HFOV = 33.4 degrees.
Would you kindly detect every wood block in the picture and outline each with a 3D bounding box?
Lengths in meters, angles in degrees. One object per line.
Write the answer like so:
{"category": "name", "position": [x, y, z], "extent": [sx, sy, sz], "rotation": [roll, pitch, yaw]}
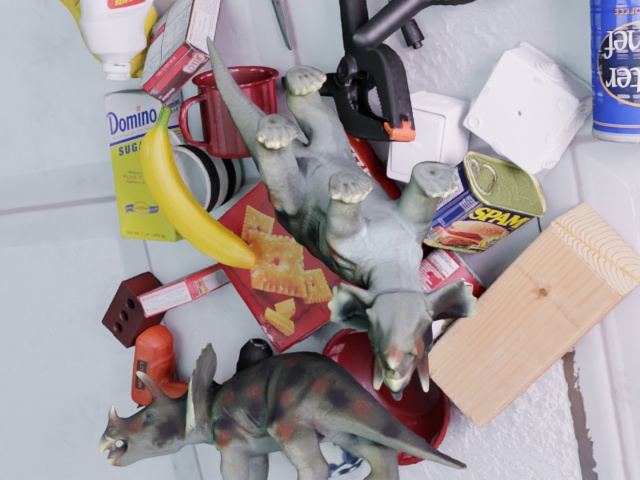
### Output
{"category": "wood block", "position": [0.200, 0.074, 1.007], "extent": [0.091, 0.090, 0.206], "rotation": [48, 126, 14]}

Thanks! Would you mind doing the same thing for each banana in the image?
{"category": "banana", "position": [-0.141, -0.042, 1.137], "extent": [0.070, 0.037, 0.198], "rotation": [-35, 85, 37]}

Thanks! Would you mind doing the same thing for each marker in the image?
{"category": "marker", "position": [0.071, -0.242, 1.036], "extent": [0.020, 0.020, 0.121], "rotation": [-23, 91, 38]}

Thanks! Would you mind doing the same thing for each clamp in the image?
{"category": "clamp", "position": [0.037, -0.172, 1.030], "extent": [0.210, 0.036, 0.165], "rotation": [52, 131, 43]}
{"category": "clamp", "position": [0.096, -0.251, 0.980], "extent": [0.171, 0.039, 0.120], "rotation": [-20, 68, 11]}

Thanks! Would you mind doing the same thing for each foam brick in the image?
{"category": "foam brick", "position": [-0.228, 0.087, 1.333], "extent": [0.053, 0.051, 0.078], "rotation": [42, 125, 16]}

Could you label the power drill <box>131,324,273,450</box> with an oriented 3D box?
{"category": "power drill", "position": [-0.141, 0.173, 1.297], "extent": [0.188, 0.057, 0.184], "rotation": [24, 118, 27]}

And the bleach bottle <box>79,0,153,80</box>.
{"category": "bleach bottle", "position": [-0.210, -0.298, 1.142], "extent": [0.068, 0.102, 0.251], "rotation": [13, 105, 43]}

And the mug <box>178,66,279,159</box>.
{"category": "mug", "position": [-0.096, -0.133, 1.132], "extent": [0.093, 0.117, 0.081], "rotation": [23, 124, 49]}

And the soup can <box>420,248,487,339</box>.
{"category": "soup can", "position": [0.105, 0.060, 1.050], "extent": [0.102, 0.068, 0.068], "rotation": [-41, 78, 1]}

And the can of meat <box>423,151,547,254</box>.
{"category": "can of meat", "position": [0.146, -0.032, 1.002], "extent": [0.084, 0.101, 0.057], "rotation": [-39, 54, 40]}

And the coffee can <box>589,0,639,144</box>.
{"category": "coffee can", "position": [0.273, -0.157, 0.871], "extent": [0.103, 0.102, 0.140], "rotation": [4, 107, 34]}

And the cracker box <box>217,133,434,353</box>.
{"category": "cracker box", "position": [-0.007, 0.001, 1.138], "extent": [0.214, 0.072, 0.164], "rotation": [-37, 83, 36]}

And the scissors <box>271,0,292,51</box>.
{"category": "scissors", "position": [-0.074, -0.301, 1.120], "extent": [0.096, 0.016, 0.202], "rotation": [8, 109, 35]}

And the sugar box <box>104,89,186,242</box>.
{"category": "sugar box", "position": [-0.201, -0.089, 1.260], "extent": [0.093, 0.048, 0.176], "rotation": [4, 108, 34]}

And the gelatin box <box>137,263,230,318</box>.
{"category": "gelatin box", "position": [-0.160, 0.060, 1.262], "extent": [0.089, 0.073, 0.030], "rotation": [-21, 93, 37]}

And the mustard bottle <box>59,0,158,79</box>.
{"category": "mustard bottle", "position": [-0.237, -0.258, 1.221], "extent": [0.096, 0.058, 0.191], "rotation": [-35, 84, 28]}

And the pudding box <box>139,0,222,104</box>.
{"category": "pudding box", "position": [-0.148, -0.214, 1.145], "extent": [0.039, 0.113, 0.090], "rotation": [29, 134, -29]}

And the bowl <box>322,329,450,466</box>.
{"category": "bowl", "position": [0.078, 0.156, 1.140], "extent": [0.162, 0.055, 0.162], "rotation": [12, 112, 32]}
